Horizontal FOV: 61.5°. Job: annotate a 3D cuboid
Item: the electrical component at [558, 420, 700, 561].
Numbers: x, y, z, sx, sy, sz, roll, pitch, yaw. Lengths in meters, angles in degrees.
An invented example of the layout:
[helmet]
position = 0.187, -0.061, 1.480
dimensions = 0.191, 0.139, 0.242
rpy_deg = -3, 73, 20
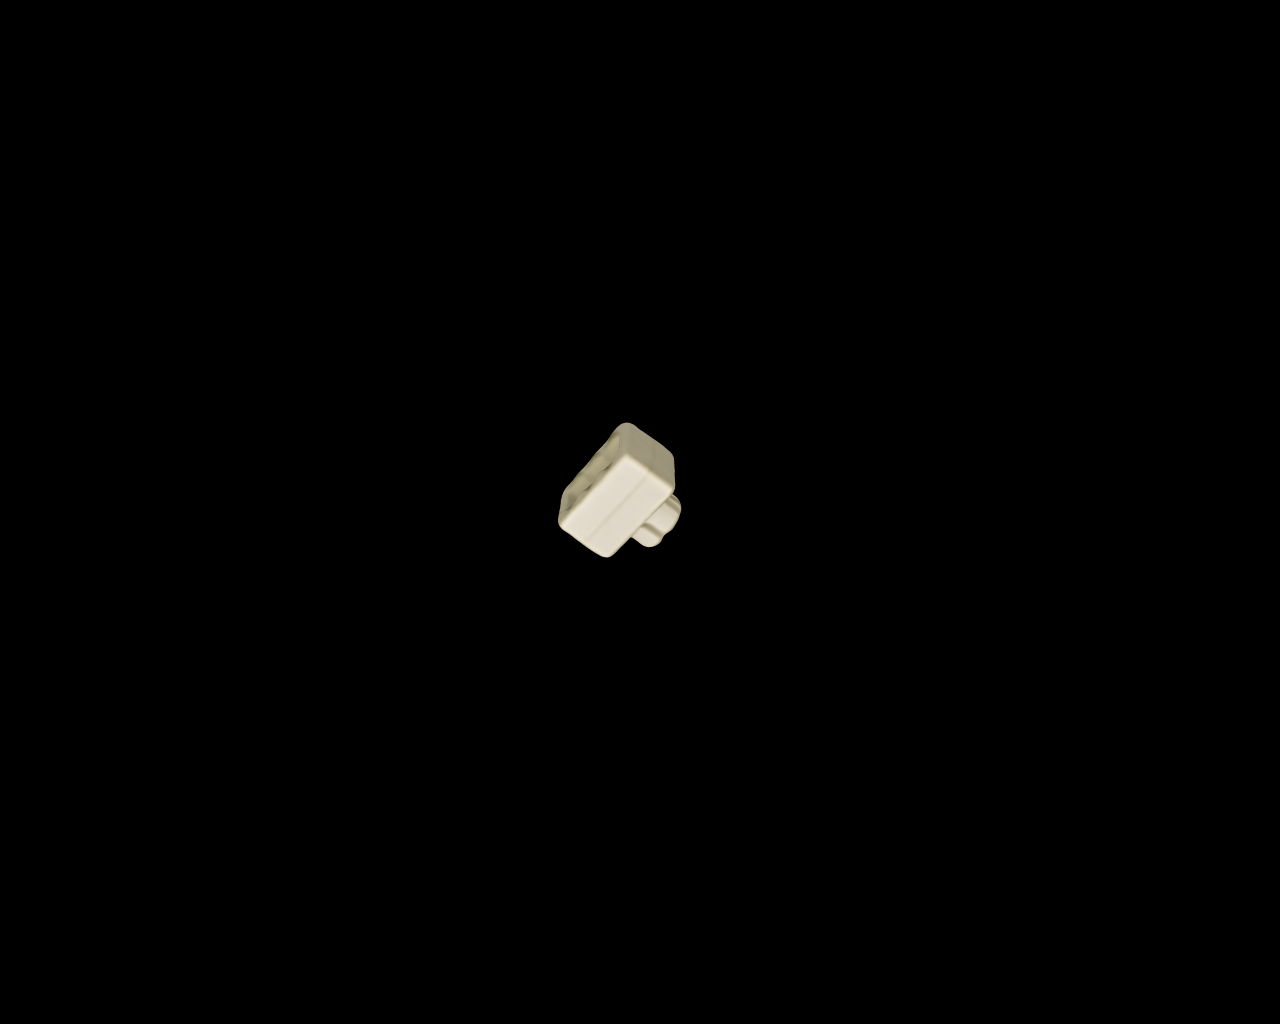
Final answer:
[electrical component]
position = 0.001, -0.003, 0.650
dimensions = 0.076, 0.065, 0.047
rpy_deg = 36, 24, -18
